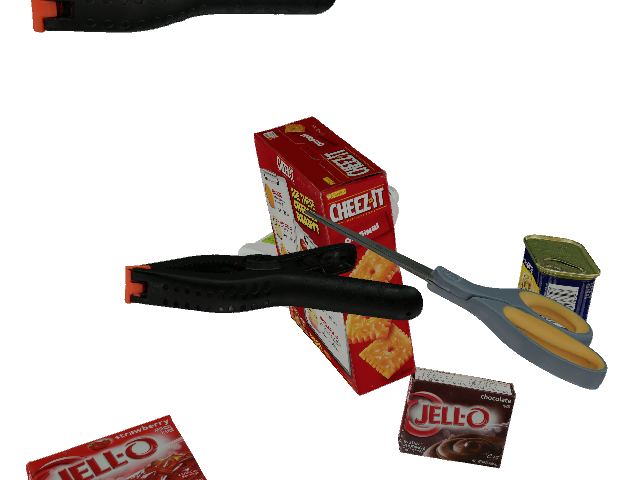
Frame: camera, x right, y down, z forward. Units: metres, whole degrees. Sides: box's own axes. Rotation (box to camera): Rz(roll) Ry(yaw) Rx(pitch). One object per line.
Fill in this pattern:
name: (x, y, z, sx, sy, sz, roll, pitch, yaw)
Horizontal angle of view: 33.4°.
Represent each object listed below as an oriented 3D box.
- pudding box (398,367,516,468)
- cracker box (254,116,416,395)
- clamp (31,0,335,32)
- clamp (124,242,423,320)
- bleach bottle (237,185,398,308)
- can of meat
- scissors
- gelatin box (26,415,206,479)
pudding box: (0.147, 0.191, 1.152, 0.113, 0.090, 0.039, 8, 21, 0)
cracker box: (0.014, 0.011, 0.997, 0.072, 0.214, 0.164, -20, 30, -17)
clamp: (-0.089, -0.151, 0.627, 0.171, 0.039, 0.120, -9, 23, -24)
clamp: (-0.037, 0.032, 0.793, 0.209, 0.036, 0.165, -2, 12, -23)
bleach bottle: (0.013, -0.008, 1.306, 0.103, 0.068, 0.250, 20, 37, 29)
can of meat: (0.213, 0.051, 0.980, 0.057, 0.084, 0.102, 7, 18, -2)
scissors: (0.091, 0.027, 0.665, 0.202, 0.016, 0.096, 33, 22, 18)
gelatin box: (-0.113, 0.140, 0.599, 0.089, 0.030, 0.073, -16, 28, -20)
